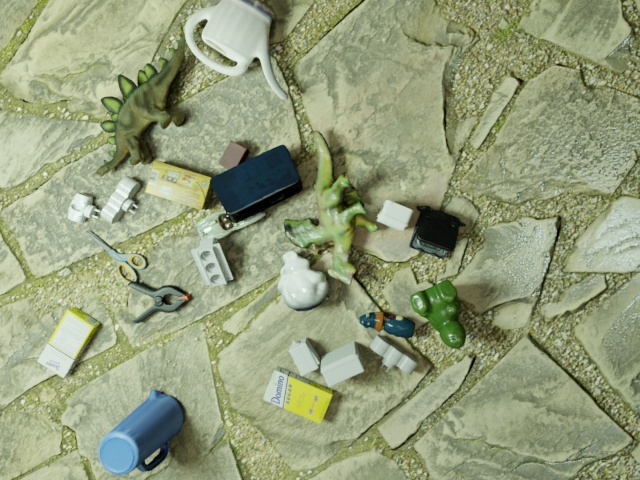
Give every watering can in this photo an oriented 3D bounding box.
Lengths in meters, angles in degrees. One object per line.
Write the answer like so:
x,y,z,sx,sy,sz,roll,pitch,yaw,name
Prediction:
-0.196,-0.542,1.404,0.348,0.104,0.224,30,91,3,watering can

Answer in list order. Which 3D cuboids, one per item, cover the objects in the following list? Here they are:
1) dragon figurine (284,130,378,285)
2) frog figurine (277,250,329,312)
0.004,-0.071,1.414,0.241,0.122,0.413,-32,81,11,dragon figurine
-0.050,0.108,1.404,0.137,0.124,0.158,-10,104,22,frog figurine
